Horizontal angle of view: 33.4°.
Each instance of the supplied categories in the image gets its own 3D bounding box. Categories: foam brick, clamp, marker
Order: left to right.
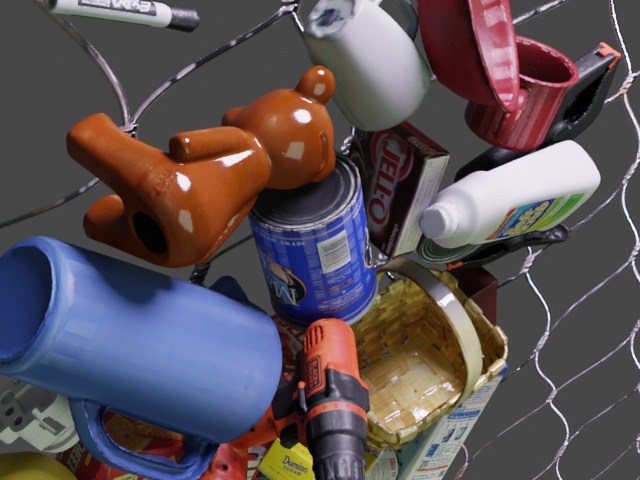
[{"bbox_3d":[-0.136,-0.162,0.754,0.120,0.020,0.020,-1,123,-43],"label":"marker"},{"bbox_3d":[0.166,0.069,1.216,0.053,0.051,0.078,-29,139,-20],"label":"foam brick"},{"bbox_3d":[0.215,-0.005,1.185,0.171,0.039,0.120,-22,149,1],"label":"clamp"},{"bbox_3d":[0.249,-0.114,1.143,0.210,0.036,0.164,-50,144,12],"label":"clamp"}]

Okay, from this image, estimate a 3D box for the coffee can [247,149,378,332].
[{"bbox_3d":[-0.006,0.001,0.952,0.102,0.103,0.140,-32,140,-18],"label":"coffee can"}]

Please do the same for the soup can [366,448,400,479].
[{"bbox_3d":[0.038,0.268,1.260,0.102,0.069,0.068,10,116,-48],"label":"soup can"}]

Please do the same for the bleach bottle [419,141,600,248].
[{"bbox_3d":[0.169,-0.034,1.007,0.250,0.068,0.103,-18,159,-49],"label":"bleach bottle"}]

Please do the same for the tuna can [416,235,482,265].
[{"bbox_3d":[0.135,-0.013,1.109,0.086,0.034,0.086,-18,148,-12],"label":"tuna can"}]

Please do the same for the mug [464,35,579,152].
[{"bbox_3d":[0.186,-0.132,1.014,0.117,0.093,0.082,-67,177,-55],"label":"mug"}]

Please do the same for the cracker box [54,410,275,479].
[{"bbox_3d":[-0.163,0.242,1.045,0.213,0.072,0.164,3,122,-45],"label":"cracker box"}]

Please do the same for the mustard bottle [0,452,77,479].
[{"bbox_3d":[-0.241,0.239,0.915,0.191,0.058,0.096,43,105,-12],"label":"mustard bottle"}]

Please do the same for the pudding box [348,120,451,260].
[{"bbox_3d":[0.064,-0.053,0.980,0.039,0.090,0.114,-14,132,-37],"label":"pudding box"}]

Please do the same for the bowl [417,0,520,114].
[{"bbox_3d":[0.123,-0.182,0.909,0.055,0.162,0.162,-9,149,22],"label":"bowl"}]

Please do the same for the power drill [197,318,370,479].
[{"bbox_3d":[-0.035,0.179,0.926,0.188,0.184,0.057,-35,125,27],"label":"power drill"}]

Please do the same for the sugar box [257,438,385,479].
[{"bbox_3d":[0.006,0.227,1.116,0.048,0.093,0.176,-57,171,13],"label":"sugar box"}]

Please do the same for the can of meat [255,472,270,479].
[{"bbox_3d":[-0.081,0.291,1.179,0.083,0.057,0.102,10,116,-50],"label":"can of meat"}]

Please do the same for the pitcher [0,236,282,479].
[{"bbox_3d":[-0.154,0.093,0.869,0.145,0.149,0.242,-46,140,15],"label":"pitcher"}]

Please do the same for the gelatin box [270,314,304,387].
[{"bbox_3d":[-0.023,0.110,1.043,0.073,0.089,0.030,-21,144,-31],"label":"gelatin box"}]
